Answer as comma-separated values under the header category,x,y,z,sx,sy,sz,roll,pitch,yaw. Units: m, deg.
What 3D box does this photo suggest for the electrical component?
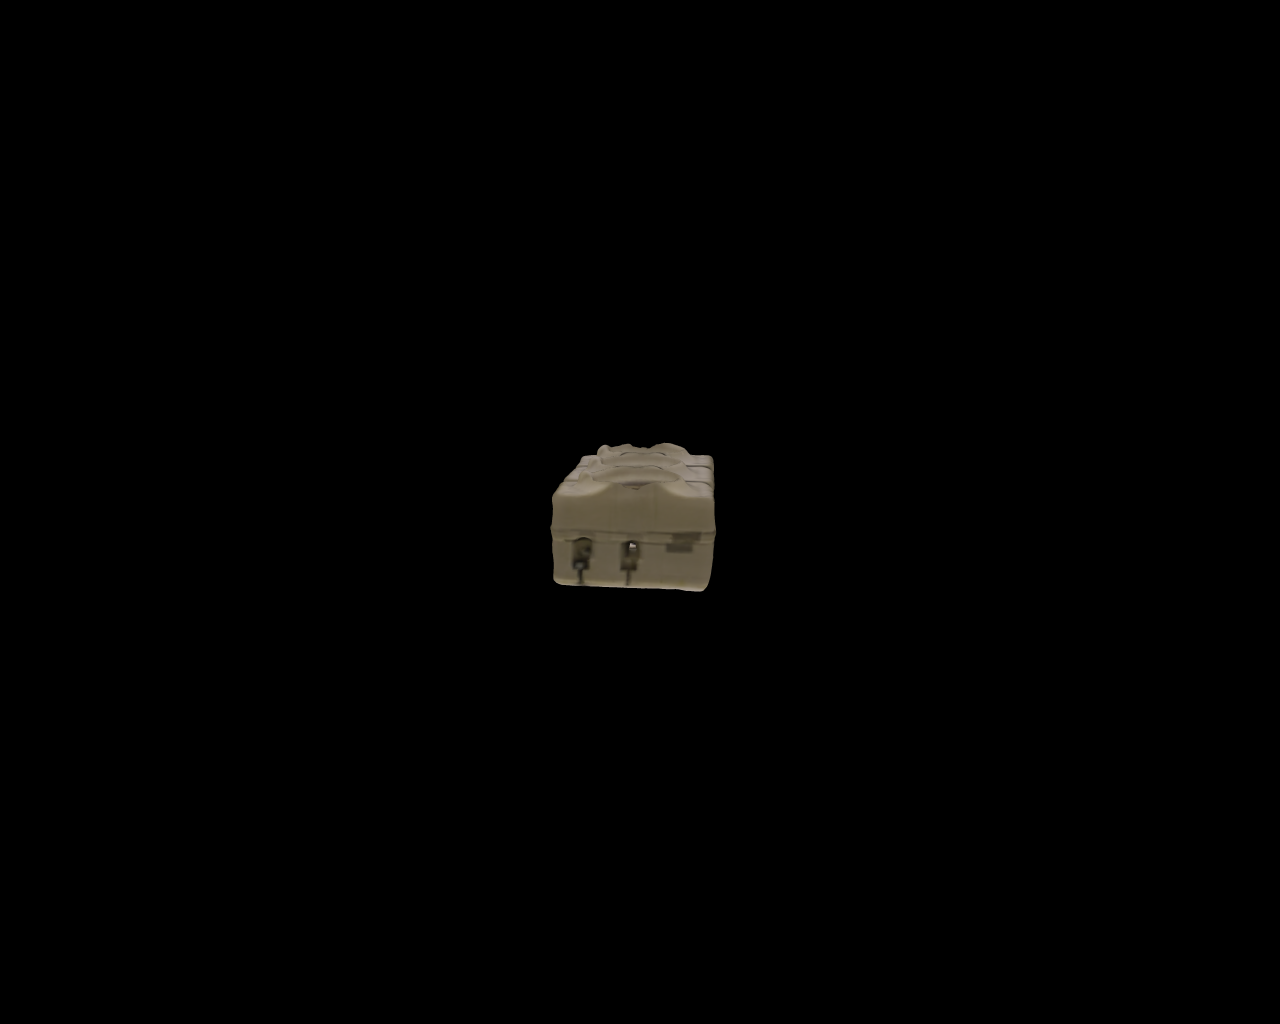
category,x,y,z,sx,sy,sz,roll,pitch,yaw
electrical component,0.001,-0.003,0.650,0.089,0.061,0.150,1,11,4
